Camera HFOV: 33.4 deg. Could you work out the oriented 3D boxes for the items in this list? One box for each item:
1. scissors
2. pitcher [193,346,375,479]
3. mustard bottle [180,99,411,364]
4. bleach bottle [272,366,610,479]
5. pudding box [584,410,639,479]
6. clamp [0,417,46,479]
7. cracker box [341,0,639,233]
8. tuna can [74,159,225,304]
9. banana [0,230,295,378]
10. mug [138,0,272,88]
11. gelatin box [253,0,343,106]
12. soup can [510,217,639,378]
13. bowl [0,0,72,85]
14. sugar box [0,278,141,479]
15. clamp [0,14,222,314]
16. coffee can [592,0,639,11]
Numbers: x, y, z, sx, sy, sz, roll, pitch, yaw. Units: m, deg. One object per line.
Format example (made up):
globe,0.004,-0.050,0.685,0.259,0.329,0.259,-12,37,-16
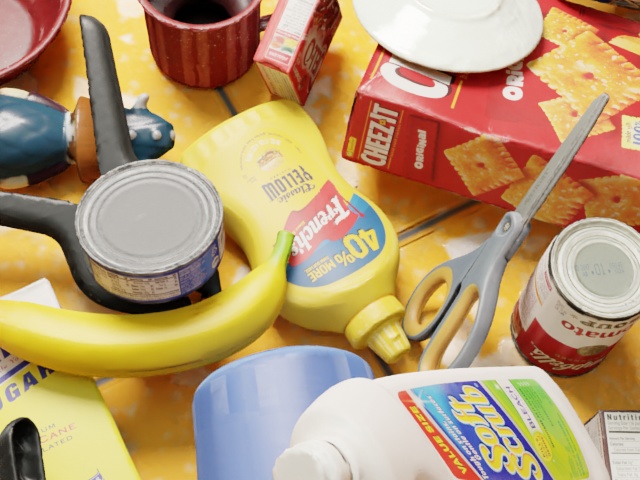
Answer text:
scissors,0.106,-0.003,0.662,0.016,0.096,0.202,27,89,-24
pitcher,-0.013,0.186,0.569,0.145,0.149,0.243,-31,56,32
mustard bottle,-0.005,0.001,0.695,0.096,0.058,0.192,-29,69,-21
bleach bottle,0.064,0.117,0.548,0.068,0.250,0.102,-37,67,26
pudding box,0.212,0.159,0.641,0.090,0.039,0.113,1,62,-2
clamp,-0.130,0.186,0.545,0.120,0.039,0.171,8,89,33
cracker box,0.142,-0.098,0.724,0.214,0.072,0.164,19,49,5
tuna can,-0.099,-0.005,0.628,0.086,0.034,0.086,0,52,0
banana,-0.102,0.049,0.636,0.197,0.037,0.070,-13,61,-11
mug,-0.072,-0.164,0.758,0.117,0.081,0.093,-14,66,-10
gelatin box,-0.013,-0.139,0.735,0.030,0.089,0.073,23,85,8
soup can,0.162,0.037,0.662,0.068,0.102,0.068,1,64,-3
bowl,-0.254,-0.161,0.762,0.162,0.055,0.162,1,64,-3
sugar box,-0.169,0.118,0.637,0.093,0.048,0.176,-26,69,-15
clamp,-0.147,-0.016,0.679,0.164,0.036,0.210,-38,92,-7
coffee can,0.238,-0.214,0.761,0.140,0.103,0.103,5,61,-28
